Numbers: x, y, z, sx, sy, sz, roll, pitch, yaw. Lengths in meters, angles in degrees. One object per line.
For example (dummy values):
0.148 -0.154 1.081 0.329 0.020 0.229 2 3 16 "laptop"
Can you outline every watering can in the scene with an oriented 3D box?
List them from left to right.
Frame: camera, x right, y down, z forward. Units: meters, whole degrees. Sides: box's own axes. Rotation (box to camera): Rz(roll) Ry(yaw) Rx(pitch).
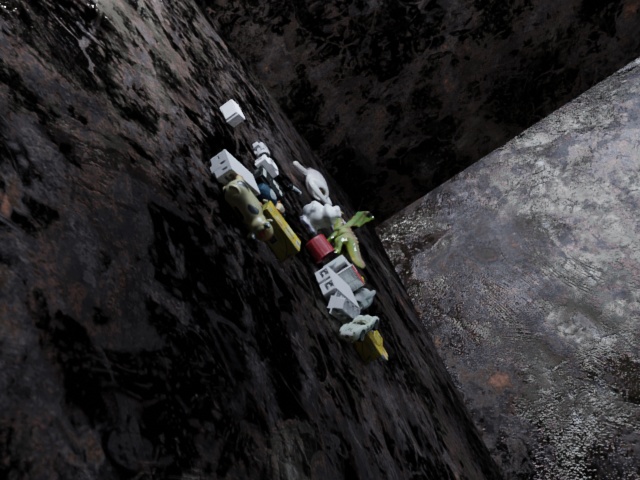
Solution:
-0.042 -0.318 2.730 0.103 0.342 0.229 -34 28 10 "watering can"

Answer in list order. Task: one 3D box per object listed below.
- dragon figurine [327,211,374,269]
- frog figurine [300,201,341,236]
0.133 -0.030 2.176 0.120 0.244 0.414 43 -9 -37 "dragon figurine"
0.007 -0.110 2.193 0.159 0.136 0.124 -33 12 9 "frog figurine"
